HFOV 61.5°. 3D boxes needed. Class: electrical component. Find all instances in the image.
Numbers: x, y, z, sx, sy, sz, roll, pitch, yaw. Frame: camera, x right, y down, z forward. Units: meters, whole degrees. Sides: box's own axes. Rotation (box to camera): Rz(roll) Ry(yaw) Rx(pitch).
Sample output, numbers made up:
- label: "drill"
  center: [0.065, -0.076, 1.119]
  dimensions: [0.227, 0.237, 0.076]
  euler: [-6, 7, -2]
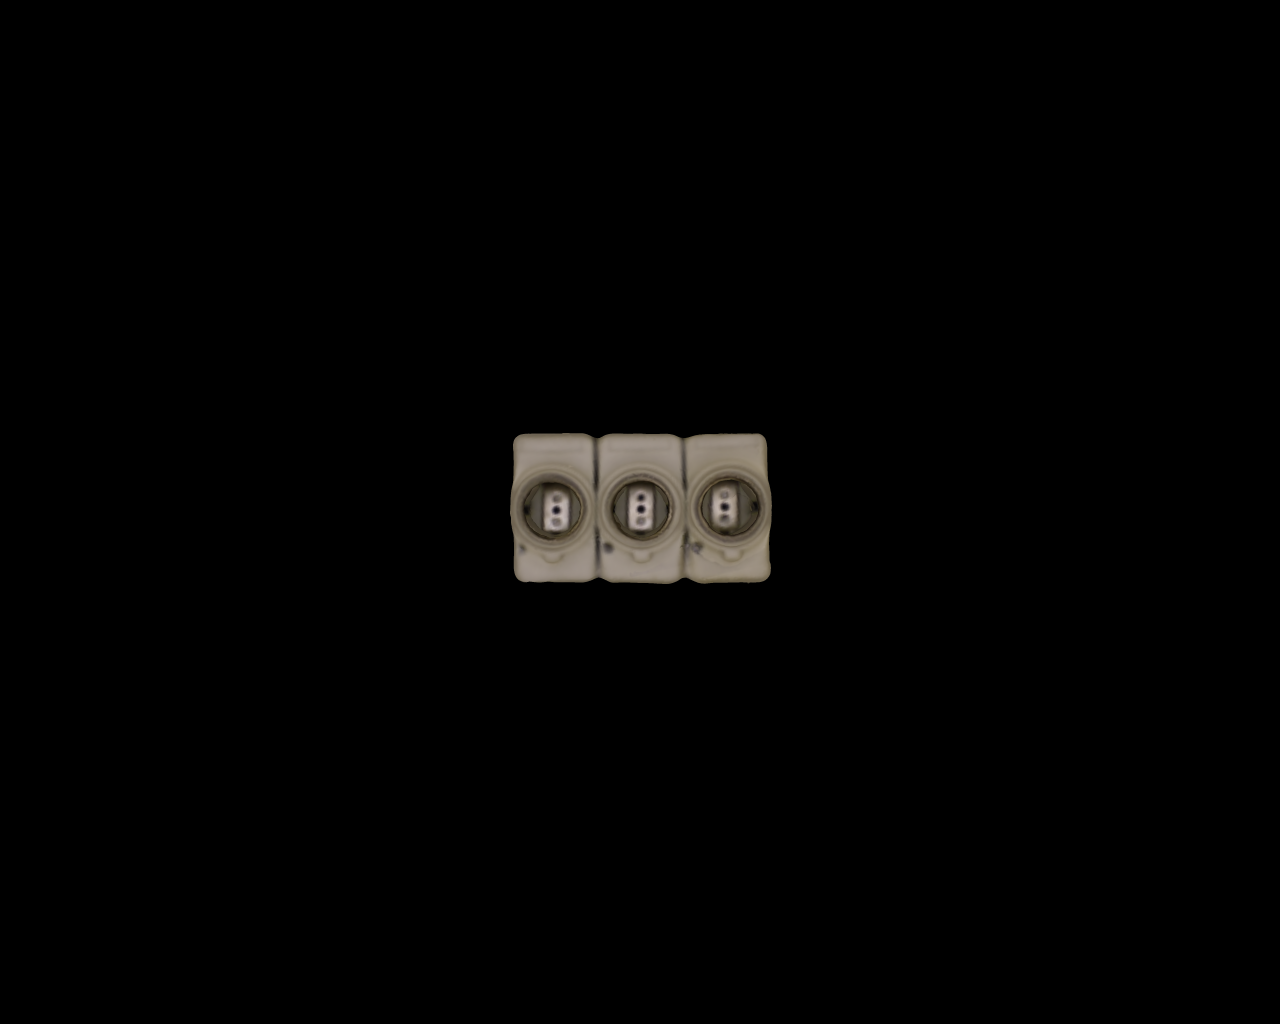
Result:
- label: "electrical component"
  center: [0.001, -0.003, 0.650]
  dimensions: [0.150, 0.089, 0.062]
  euler: [0, 0, 0]
